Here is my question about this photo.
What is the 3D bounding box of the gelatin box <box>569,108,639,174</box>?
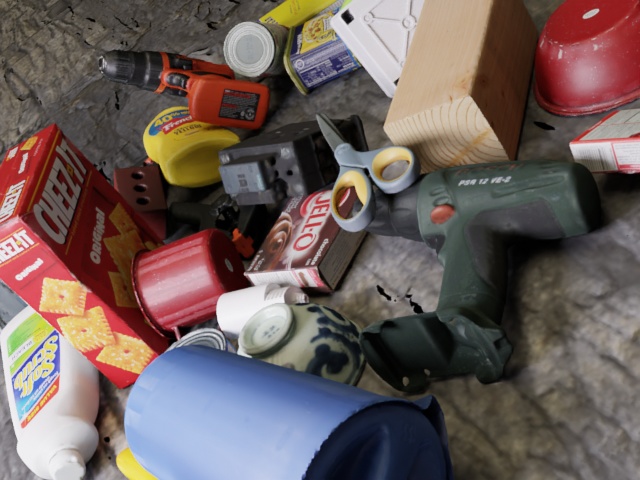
[{"bbox_3d":[0.252,-0.078,0.830,0.089,0.030,0.073,2,27,46],"label":"gelatin box"}]

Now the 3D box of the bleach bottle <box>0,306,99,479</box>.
[{"bbox_3d":[-0.255,0.147,1.047,0.102,0.068,0.251,-38,33,1],"label":"bleach bottle"}]

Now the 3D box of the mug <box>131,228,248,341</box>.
[{"bbox_3d":[-0.119,0.049,1.020,0.082,0.093,0.117,-21,65,17],"label":"mug"}]

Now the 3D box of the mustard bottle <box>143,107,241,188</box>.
[{"bbox_3d":[-0.163,-0.121,1.300,0.096,0.058,0.192,-20,27,-13],"label":"mustard bottle"}]

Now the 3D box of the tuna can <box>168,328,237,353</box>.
[{"bbox_3d":[-0.111,0.122,0.956,0.086,0.033,0.086,-26,32,18],"label":"tuna can"}]

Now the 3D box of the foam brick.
[{"bbox_3d":[-0.204,-0.041,1.216,0.053,0.051,0.078,-7,46,-14],"label":"foam brick"}]

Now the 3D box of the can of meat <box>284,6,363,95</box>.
[{"bbox_3d":[0.009,-0.232,1.277,0.084,0.057,0.102,-21,35,22],"label":"can of meat"}]

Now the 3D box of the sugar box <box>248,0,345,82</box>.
[{"bbox_3d":[-0.031,-0.283,1.396,0.176,0.048,0.093,-30,32,10],"label":"sugar box"}]

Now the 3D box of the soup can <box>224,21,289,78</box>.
[{"bbox_3d":[-0.069,-0.231,1.303,0.069,0.068,0.102,-26,0,19],"label":"soup can"}]

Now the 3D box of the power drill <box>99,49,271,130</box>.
[{"bbox_3d":[-0.160,-0.191,1.309,0.188,0.184,0.057,36,118,52],"label":"power drill"}]

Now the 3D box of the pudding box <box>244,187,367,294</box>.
[{"bbox_3d":[-0.007,0.001,1.002,0.090,0.039,0.113,-8,42,40],"label":"pudding box"}]

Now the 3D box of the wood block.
[{"bbox_3d":[0.139,-0.154,1.009,0.091,0.090,0.206,-16,38,32],"label":"wood block"}]

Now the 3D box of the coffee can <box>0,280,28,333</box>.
[{"bbox_3d":[-0.381,0.072,1.233,0.141,0.102,0.102,-10,41,38],"label":"coffee can"}]

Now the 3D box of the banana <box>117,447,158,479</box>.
[{"bbox_3d":[-0.125,0.212,0.847,0.069,0.037,0.198,-34,31,2],"label":"banana"}]

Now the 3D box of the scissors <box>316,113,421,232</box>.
[{"bbox_3d":[0.040,-0.082,0.956,0.096,0.016,0.201,-28,35,19],"label":"scissors"}]

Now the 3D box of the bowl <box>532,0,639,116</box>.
[{"bbox_3d":[0.256,-0.186,0.964,0.162,0.055,0.162,-27,33,19],"label":"bowl"}]

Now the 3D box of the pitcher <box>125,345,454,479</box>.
[{"bbox_3d":[-0.042,0.154,0.738,0.243,0.148,0.145,11,96,51],"label":"pitcher"}]

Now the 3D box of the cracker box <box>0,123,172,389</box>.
[{"bbox_3d":[-0.226,0.015,1.040,0.072,0.213,0.164,-27,32,18],"label":"cracker box"}]

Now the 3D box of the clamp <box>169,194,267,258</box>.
[{"bbox_3d":[-0.092,-0.038,1.144,0.120,0.039,0.172,-45,35,-2],"label":"clamp"}]

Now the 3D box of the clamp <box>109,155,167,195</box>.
[{"bbox_3d":[-0.240,-0.026,1.279,0.165,0.036,0.209,10,50,40],"label":"clamp"}]
